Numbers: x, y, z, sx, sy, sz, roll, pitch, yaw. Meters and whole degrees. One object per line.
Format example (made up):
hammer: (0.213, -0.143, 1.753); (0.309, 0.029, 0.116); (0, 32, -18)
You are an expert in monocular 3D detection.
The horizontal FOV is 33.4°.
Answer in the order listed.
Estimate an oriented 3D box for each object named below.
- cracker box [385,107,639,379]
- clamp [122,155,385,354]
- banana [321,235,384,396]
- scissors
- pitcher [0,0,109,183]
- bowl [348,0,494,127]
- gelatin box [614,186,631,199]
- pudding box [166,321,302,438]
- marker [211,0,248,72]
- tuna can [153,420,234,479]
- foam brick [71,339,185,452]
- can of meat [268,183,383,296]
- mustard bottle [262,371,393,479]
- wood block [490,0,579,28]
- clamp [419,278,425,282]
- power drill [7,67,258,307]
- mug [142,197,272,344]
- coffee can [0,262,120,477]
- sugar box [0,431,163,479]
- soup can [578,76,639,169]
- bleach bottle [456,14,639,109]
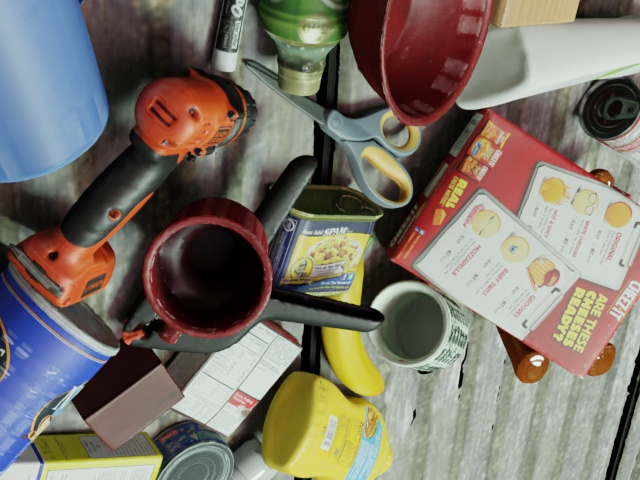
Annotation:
cracker box: (0.193, 0.001, 0.988); (0.213, 0.072, 0.164); (32, 97, -7)
clamp: (-0.066, 0.028, 0.863); (0.210, 0.036, 0.164); (-16, 113, 2)
banana: (0.033, 0.089, 1.025); (0.069, 0.037, 0.198); (-23, 130, -24)
scissors: (0.022, -0.109, 0.894); (0.201, 0.016, 0.096); (47, 60, -30)
pitcher: (-0.198, -0.160, 0.621); (0.149, 0.145, 0.243); (-1, 135, 12)
bowl: (0.068, -0.168, 0.787); (0.161, 0.055, 0.162); (-36, 136, -44)
gelatin box: (0.295, -0.011, 1.165); (0.073, 0.030, 0.089); (-10, 124, -33)
pudding box: (-0.082, 0.113, 0.953); (0.113, 0.039, 0.090); (-51, 135, 0)
marker: (-0.061, -0.183, 0.783); (0.020, 0.020, 0.121); (-6, 122, -35)
tuna can: (-0.123, 0.212, 0.990); (0.086, 0.034, 0.086); (-20, 129, -27)
foam brick: (-0.163, 0.126, 0.889); (0.078, 0.051, 0.053); (-36, 135, -12)
can of meat: (-0.006, 0.001, 0.923); (0.101, 0.057, 0.084); (0, 120, -38)
mustard bottle: (0.020, 0.201, 1.067); (0.191, 0.058, 0.096); (35, 67, -50)
wood block: (0.166, -0.282, 0.841); (0.090, 0.090, 0.206); (-12, 125, -33)
clamp: (0.186, -0.005, 1.042); (0.120, 0.039, 0.171); (30, 100, -4)
power drill: (-0.127, -0.043, 0.765); (0.188, 0.057, 0.184); (-48, 175, 12)
mug: (-0.086, 0.026, 0.799); (0.093, 0.081, 0.117); (28, 105, -8)
coffee can: (-0.231, 0.097, 0.781); (0.140, 0.103, 0.102); (-47, 136, -1)
sugar box: (-0.229, 0.211, 0.901); (0.175, 0.048, 0.093); (8, 113, -37)
soup can: (0.317, -0.117, 1.084); (0.102, 0.069, 0.068); (23, 103, -45)
bleach bottle: (0.235, -0.171, 0.977); (0.250, 0.103, 0.068); (-14, 93, -39)
